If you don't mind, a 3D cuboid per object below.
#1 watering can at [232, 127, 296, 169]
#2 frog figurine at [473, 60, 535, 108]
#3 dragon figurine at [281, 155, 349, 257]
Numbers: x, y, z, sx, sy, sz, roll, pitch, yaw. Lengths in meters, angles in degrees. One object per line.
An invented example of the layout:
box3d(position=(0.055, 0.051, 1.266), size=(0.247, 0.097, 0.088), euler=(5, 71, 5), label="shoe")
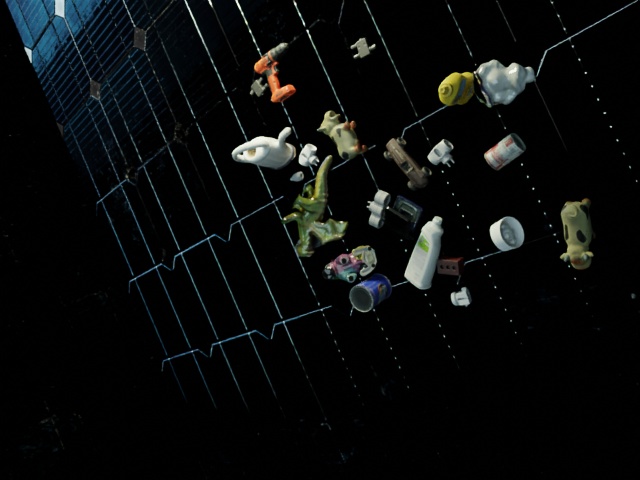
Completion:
box3d(position=(-0.180, -0.351, 1.995), size=(0.345, 0.224, 0.105), euler=(-12, 79, 39), label="watering can")
box3d(position=(0.537, -0.468, 1.510), size=(0.159, 0.122, 0.139), euler=(-25, 78, 4), label="frog figurine")
box3d(position=(0.006, -0.101, 2.008), size=(0.243, 0.123, 0.405), euler=(38, 108, 4), label="dragon figurine")
